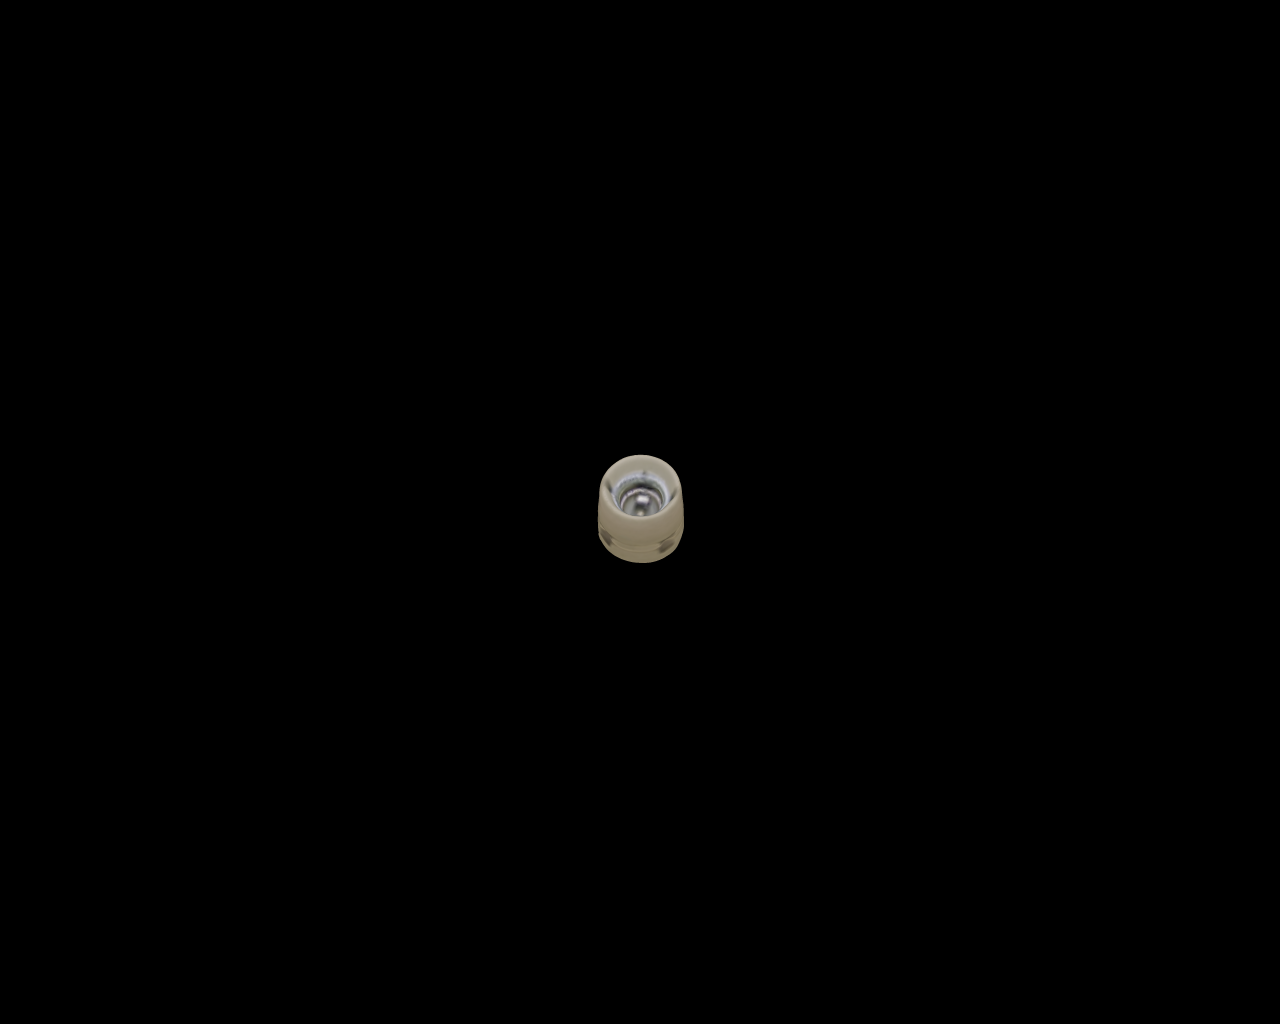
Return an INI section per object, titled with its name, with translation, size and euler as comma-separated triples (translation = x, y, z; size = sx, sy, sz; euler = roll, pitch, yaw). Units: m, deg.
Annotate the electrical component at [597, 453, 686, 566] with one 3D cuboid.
[electrical component]
translation = 0.001, -0.003, 0.650
size = 0.055, 0.055, 0.047
euler = 0, -33, 0
